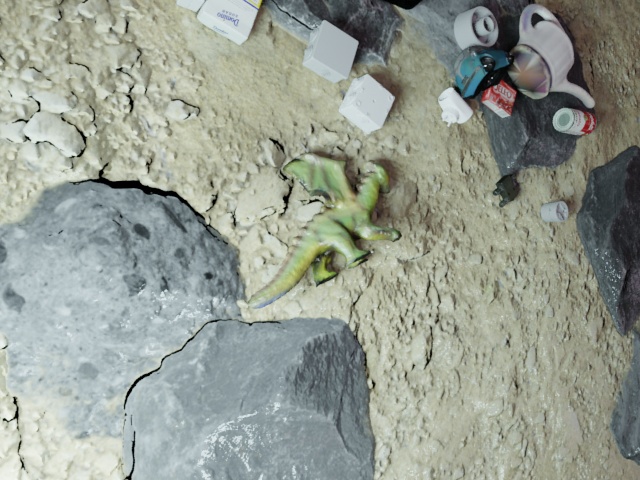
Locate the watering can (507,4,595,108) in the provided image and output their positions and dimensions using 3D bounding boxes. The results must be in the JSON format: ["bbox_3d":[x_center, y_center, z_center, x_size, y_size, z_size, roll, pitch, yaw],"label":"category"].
[{"bbox_3d":[0.615,-0.451,1.363,0.227,0.103,0.344,-44,107,-24],"label":"watering can"}]

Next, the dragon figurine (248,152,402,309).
[{"bbox_3d":[0.003,-0.050,0.992,0.414,0.120,0.244,-21,80,-32],"label":"dragon figurine"}]
